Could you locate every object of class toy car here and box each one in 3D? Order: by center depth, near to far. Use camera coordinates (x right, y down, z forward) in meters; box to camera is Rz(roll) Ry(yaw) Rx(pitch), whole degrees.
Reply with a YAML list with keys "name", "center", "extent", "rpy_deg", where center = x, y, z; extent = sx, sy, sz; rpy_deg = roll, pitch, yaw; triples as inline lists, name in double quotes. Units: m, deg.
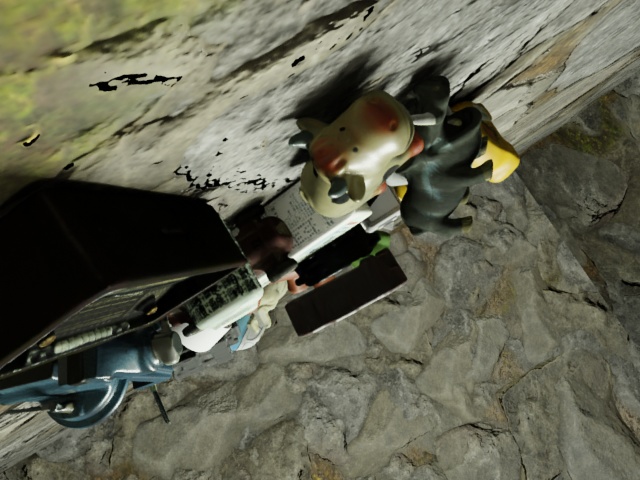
- name: "toy car"
  center: [-0.118, 0.041, 0.636]
  extent: [0.202, 0.089, 0.053]
  rpy_deg: [-33, 174, 18]
- name: "toy car"
  center: [-0.164, 0.172, 1.127]
  extent: [0.109, 0.103, 0.162]
  rpy_deg: [-44, -158, 53]

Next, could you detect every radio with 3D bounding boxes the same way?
- name: "radio"
  center: [-0.159, 0.029, 0.409]
  extent: [0.131, 0.073, 0.229]
  rpy_deg: [-33, 173, 11]

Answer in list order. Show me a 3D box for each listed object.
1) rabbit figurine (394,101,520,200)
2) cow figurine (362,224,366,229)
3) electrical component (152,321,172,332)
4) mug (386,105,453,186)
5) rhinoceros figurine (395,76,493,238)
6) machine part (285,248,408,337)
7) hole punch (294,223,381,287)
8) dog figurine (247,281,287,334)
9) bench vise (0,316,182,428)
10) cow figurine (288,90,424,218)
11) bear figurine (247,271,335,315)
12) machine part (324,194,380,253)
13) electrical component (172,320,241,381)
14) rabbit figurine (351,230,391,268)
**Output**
- name: "rabbit figurine"
  center: [0.172, -0.105, 0.769]
  extent: [0.173, 0.122, 0.162]
  rpy_deg: [-36, 169, 39]
- name: "cow figurine"
  center: [0.061, -0.055, 0.885]
  extent: [0.167, 0.068, 0.098]
  rpy_deg: [-33, 168, -1]
- name: "electrical component"
  center: [-0.218, 0.096, 0.761]
  extent: [0.075, 0.048, 0.119]
  rpy_deg: [-33, 175, -1]
- name: "mug"
  center: [0.115, -0.114, 0.646]
  extent: [0.107, 0.081, 0.109]
  rpy_deg: [-28, 152, 15]
- name: "rhinoceros figurine"
  center: [0.127, -0.086, 0.585]
  extent: [0.190, 0.112, 0.073]
  rpy_deg: [85, 14, -46]
- name: "machine part"
  center: [0.033, 0.075, 0.753]
  extent: [0.179, 0.056, 0.179]
  rpy_deg: [-28, 175, -3]
- name: "hole punch"
  center: [-0.002, -0.002, 0.782]
  extent: [0.142, 0.115, 0.092]
  rpy_deg: [-29, -179, -18]
- name: "dog figurine"
  center: [-0.084, 0.062, 1.007]
  extent: [0.190, 0.121, 0.172]
  rpy_deg: [-45, -177, -27]
- name: "bench vise"
  center: [-0.239, 0.147, 0.630]
  extent: [0.224, 0.129, 0.240]
  rpy_deg: [-25, 157, 5]
- name: "cow figurine"
  center: [0.027, -0.075, 0.497]
  extent: [0.127, 0.085, 0.195]
  rpy_deg: [-35, 177, -20]
- name: "bear figurine"
  center: [-0.083, 0.067, 0.840]
  extent: [0.196, 0.131, 0.120]
  rpy_deg: [-35, -156, -34]
- name: "machine part"
  center: [0.038, -0.055, 0.716]
  extent: [0.139, 0.084, 0.039]
  rpy_deg: [-42, 174, 2]
- name: "electrical component"
  center: [-0.208, 0.165, 0.939]
  extent: [0.134, 0.115, 0.058]
  rpy_deg: [-23, 136, -9]
- name: "rabbit figurine"
  center: [0.058, 0.024, 1.144]
  extent: [0.170, 0.121, 0.159]
  rpy_deg: [7, 144, 1]
